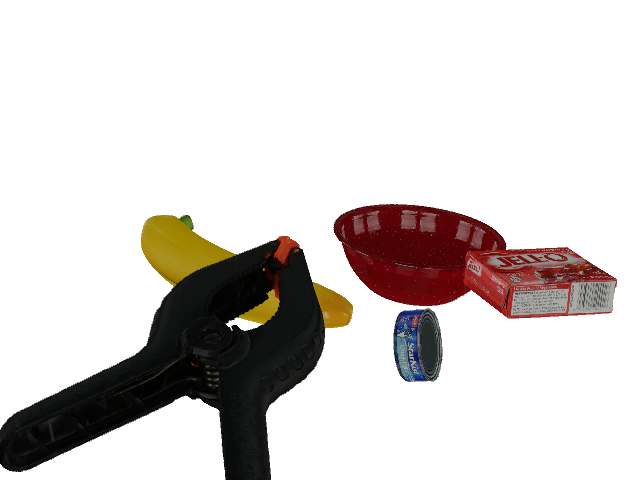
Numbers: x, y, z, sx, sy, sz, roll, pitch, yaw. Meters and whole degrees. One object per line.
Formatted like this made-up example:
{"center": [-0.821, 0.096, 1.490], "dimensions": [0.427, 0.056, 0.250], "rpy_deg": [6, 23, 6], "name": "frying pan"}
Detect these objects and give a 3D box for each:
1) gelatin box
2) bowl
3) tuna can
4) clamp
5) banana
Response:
{"center": [0.161, 0.030, 0.789], "dimensions": [0.089, 0.030, 0.073], "rpy_deg": [-1, 18, -17], "name": "gelatin box"}
{"center": [0.090, 0.018, 1.002], "dimensions": [0.162, 0.055, 0.162], "rpy_deg": [5, 22, -2], "name": "bowl"}
{"center": [0.115, 0.123, 1.256], "dimensions": [0.034, 0.086, 0.086], "rpy_deg": [-5, -2, 23], "name": "tuna can"}
{"center": [-0.041, 0.061, 0.464], "dimensions": [0.120, 0.039, 0.171], "rpy_deg": [27, 48, 20], "name": "clamp"}
{"center": [-0.064, 0.016, 0.698], "dimensions": [0.069, 0.037, 0.198], "rpy_deg": [-20, 32, -34], "name": "banana"}
